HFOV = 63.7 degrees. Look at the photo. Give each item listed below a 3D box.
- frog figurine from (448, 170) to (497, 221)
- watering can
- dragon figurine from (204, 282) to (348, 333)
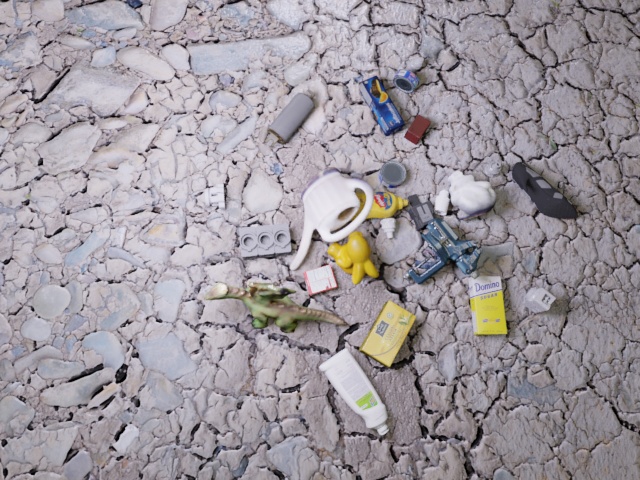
[{"bbox_3d":[0.482,-0.153,1.644,0.137,0.123,0.160,-22,89,9],"label":"frog figurine"},{"bbox_3d":[0.005,-0.079,1.574,0.345,0.103,0.229,-38,57,13],"label":"watering can"},{"bbox_3d":[-0.114,0.179,1.439,0.410,0.239,0.124,7,71,-1],"label":"dragon figurine"}]
